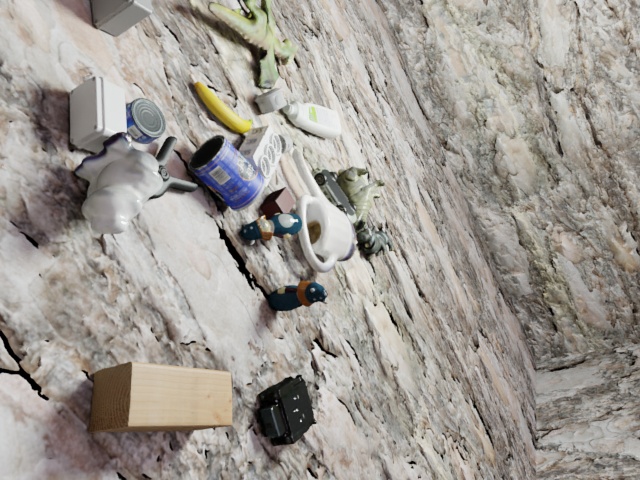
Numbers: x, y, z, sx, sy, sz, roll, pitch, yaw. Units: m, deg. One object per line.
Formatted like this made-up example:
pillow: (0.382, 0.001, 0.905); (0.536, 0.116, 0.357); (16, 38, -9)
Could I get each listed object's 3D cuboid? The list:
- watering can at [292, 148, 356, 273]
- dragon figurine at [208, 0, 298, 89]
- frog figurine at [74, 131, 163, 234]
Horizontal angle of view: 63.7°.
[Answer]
watering can: (0.004, -0.071, 1.419); (0.103, 0.354, 0.222); (-19, -25, 29)
dragon figurine: (-0.169, -0.543, 1.440); (0.121, 0.240, 0.417); (-11, 18, 28)
frog figurine: (-0.321, -0.075, 0.840); (0.138, 0.162, 0.120); (-24, -27, -5)
